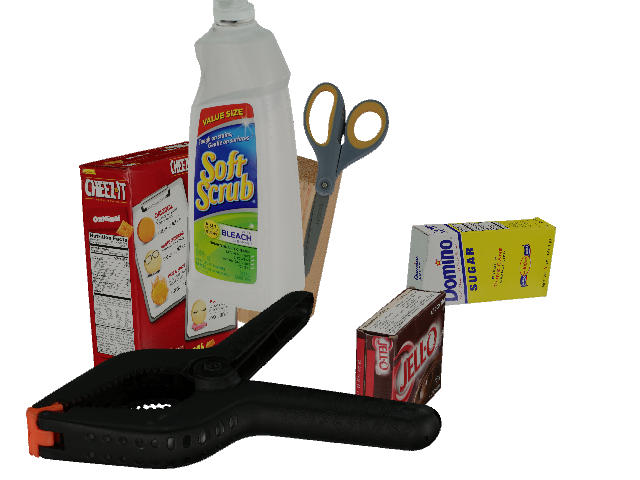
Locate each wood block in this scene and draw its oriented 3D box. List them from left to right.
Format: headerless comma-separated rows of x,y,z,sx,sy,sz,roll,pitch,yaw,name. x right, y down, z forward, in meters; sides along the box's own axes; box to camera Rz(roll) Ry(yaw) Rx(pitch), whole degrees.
-0.045,0.003,1.350,0.090,0.206,0.090,17,22,14,wood block

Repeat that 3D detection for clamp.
-0.059,0.080,0.600,0.209,0.036,0.165,-6,25,-19,clamp

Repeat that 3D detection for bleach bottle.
-0.067,-0.071,0.851,0.103,0.251,0.068,13,30,30,bleach bottle

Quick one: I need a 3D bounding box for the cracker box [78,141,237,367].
-0.155,0.019,1.051,0.072,0.214,0.163,6,15,29,cracker box

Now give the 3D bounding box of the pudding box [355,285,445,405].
0.065,0.096,0.857,0.039,0.090,0.113,10,20,22,pudding box

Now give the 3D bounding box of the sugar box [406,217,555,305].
0.191,0.026,1.271,0.176,0.093,0.048,-5,20,-24,sugar box

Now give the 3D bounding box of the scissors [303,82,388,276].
0.024,-0.062,1.073,0.096,0.202,0.016,-2,-11,1,scissors
